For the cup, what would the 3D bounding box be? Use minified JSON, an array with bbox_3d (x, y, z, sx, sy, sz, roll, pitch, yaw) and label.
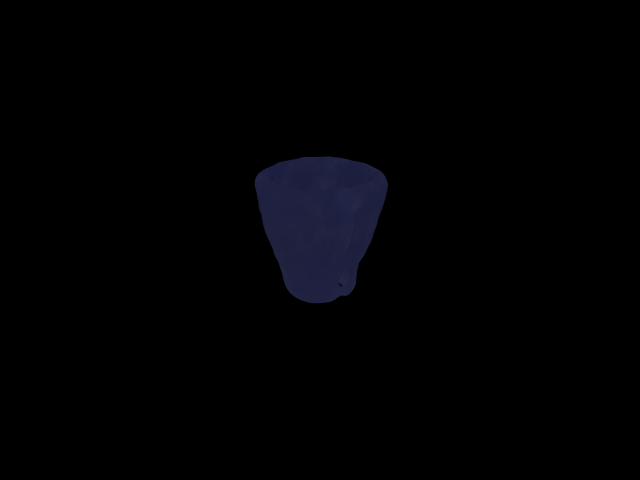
[{"bbox_3d":[0.004,0.001,0.400,0.092,0.095,0.117,-5,24,-10],"label":"cup"}]
